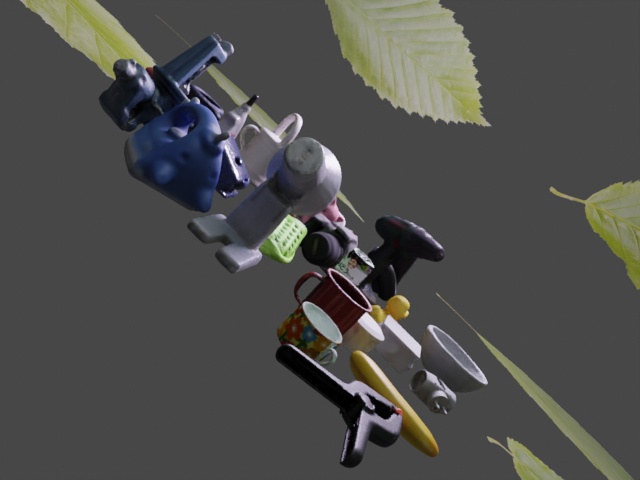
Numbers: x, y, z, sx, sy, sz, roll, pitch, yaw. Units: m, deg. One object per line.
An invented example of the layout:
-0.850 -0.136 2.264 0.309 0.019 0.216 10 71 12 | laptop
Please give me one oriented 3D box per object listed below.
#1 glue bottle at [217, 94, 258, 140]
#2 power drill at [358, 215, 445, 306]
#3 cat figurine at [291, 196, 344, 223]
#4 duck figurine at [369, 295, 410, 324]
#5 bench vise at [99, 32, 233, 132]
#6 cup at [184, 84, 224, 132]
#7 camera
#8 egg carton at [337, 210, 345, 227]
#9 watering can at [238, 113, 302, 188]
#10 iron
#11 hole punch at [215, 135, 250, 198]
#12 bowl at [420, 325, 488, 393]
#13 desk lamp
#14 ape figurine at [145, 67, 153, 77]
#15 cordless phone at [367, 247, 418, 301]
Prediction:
-0.189 -0.239 1.201 0.037 0.173 0.078 44 10 5 | glue bottle
0.159 0.044 1.294 0.076 0.208 0.229 37 12 -33 | power drill
-0.010 -0.071 1.364 0.127 0.117 0.067 45 10 9 | cat figurine
0.140 0.147 1.155 0.105 0.086 0.077 32 15 -48 | duck figurine
-0.243 -0.263 0.965 0.121 0.219 0.207 44 10 2 | bench vise
-0.265 -0.266 1.238 0.092 0.095 0.117 30 17 -52 | cup
0.011 0.004 1.192 0.143 0.100 0.137 47 11 20 | camera
0.001 -0.074 1.550 0.151 0.069 0.107 33 15 -45 | egg carton
-0.108 -0.221 1.379 0.174 0.194 0.100 31 16 -50 | watering can
-0.211 -0.155 0.872 0.119 0.141 0.257 35 14 -40 | iron
-0.175 -0.142 1.098 0.101 0.091 0.109 43 10 -1 | hole punch
0.266 0.263 1.203 0.168 0.074 0.167 42 10 -9 | bowl
-0.064 -0.063 0.865 0.118 0.213 0.203 44 10 2 | desk lamp
-0.332 -0.287 1.078 0.076 0.092 0.077 38 11 -26 | ape figurine
0.190 0.051 1.450 0.094 0.185 0.147 38 12 -27 | cordless phone
